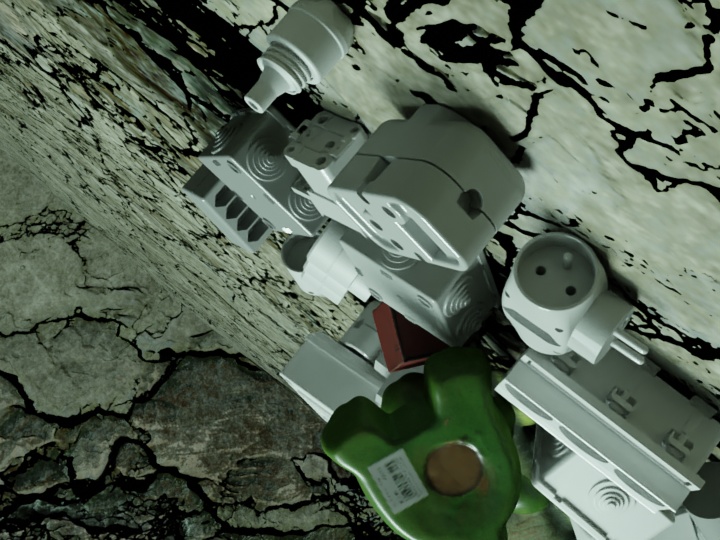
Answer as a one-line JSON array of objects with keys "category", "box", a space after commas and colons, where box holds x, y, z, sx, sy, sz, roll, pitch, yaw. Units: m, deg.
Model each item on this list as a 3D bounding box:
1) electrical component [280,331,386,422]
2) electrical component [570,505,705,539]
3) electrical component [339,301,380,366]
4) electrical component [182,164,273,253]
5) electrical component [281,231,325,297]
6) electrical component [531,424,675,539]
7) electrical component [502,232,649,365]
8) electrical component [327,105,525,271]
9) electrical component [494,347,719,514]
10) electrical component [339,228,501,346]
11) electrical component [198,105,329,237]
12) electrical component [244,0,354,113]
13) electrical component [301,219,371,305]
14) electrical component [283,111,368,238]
[{"category": "electrical component", "box": [-0.004, 0.121, 0.991, 0.109, 0.056, 0.108, 31, 166, 36]}, {"category": "electrical component", "box": [0.210, 0.193, 0.778, 0.061, 0.096, 0.061, -123, 13, -78]}, {"category": "electrical component", "box": [0.037, 0.074, 0.984, 0.095, 0.059, 0.054, 43, 168, -17]}, {"category": "electrical component", "box": [-0.126, -0.067, 0.986, 0.076, 0.047, 0.083, 28, 164, 45]}, {"category": "electrical component", "box": [-0.040, -0.001, 0.981, 0.043, 0.043, 0.081, 34, 168, 26]}, {"category": "electrical component", "box": [0.167, 0.132, 0.730, 0.100, 0.048, 0.099, 41, -152, -9]}, {"category": "electrical component", "box": [0.118, 0.024, 0.572, 0.079, 0.043, 0.077, 36, 168, 19]}, {"category": "electrical component", "box": [0.034, -0.043, 0.540, 0.054, 0.059, 0.095, 45, 167, -25]}, {"category": "electrical component", "box": [0.151, 0.082, 0.647, 0.121, 0.063, 0.078, 38, 169, 8]}, {"category": "electrical component", "box": [0.040, 0.001, 0.720, 0.100, 0.048, 0.099, 33, 167, 28]}, {"category": "electrical component", "box": [-0.062, -0.069, 0.772, 0.100, 0.048, 0.100, 44, 168, -21]}, {"category": "electrical component", "box": [-0.032, -0.101, 0.518, 0.035, 0.061, 0.035, 37, 168, 9]}, {"category": "electrical component", "box": [0.000, 0.000, 0.833, 0.074, 0.052, 0.138, 36, 169, 1]}, {"category": "electrical component", "box": [-0.010, -0.061, 0.660, 0.081, 0.042, 0.063, 27, 160, 44]}]
